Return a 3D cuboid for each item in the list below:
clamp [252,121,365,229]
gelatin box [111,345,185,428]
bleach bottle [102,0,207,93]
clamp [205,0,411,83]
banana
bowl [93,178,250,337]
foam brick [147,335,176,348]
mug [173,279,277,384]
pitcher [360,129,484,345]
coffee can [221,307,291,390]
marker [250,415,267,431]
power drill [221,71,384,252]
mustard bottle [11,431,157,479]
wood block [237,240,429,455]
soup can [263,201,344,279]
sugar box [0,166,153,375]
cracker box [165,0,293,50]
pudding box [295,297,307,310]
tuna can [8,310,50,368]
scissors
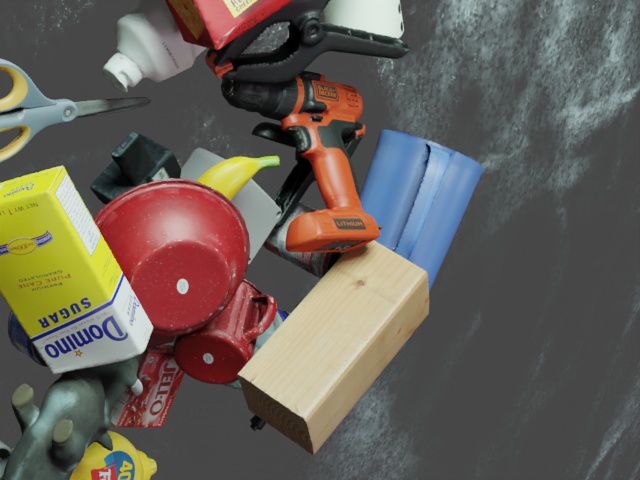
[{"bbox_3d":[-0.012,-0.085,1.179,0.171,0.039,0.120,-21,127,-44],"label":"clamp"},{"bbox_3d":[-0.182,0.154,1.127,0.073,0.030,0.089,16,100,-57],"label":"gelatin box"},{"bbox_3d":[-0.100,-0.233,0.933,0.250,0.068,0.102,-50,142,-14],"label":"bleach bottle"},{"bbox_3d":[-0.007,-0.202,1.020,0.210,0.036,0.164,-32,133,-6],"label":"clamp"},{"bbox_3d":[-0.109,-0.002,1.005,0.069,0.037,0.198,25,105,-16],"label":"banana"},{"bbox_3d":[-0.132,0.029,0.958,0.162,0.055,0.162,-10,120,-18],"label":"bowl"},{"bbox_3d":[-0.181,0.073,1.049,0.078,0.053,0.051,-8,119,-51],"label":"foam brick"},{"bbox_3d":[-0.095,0.091,1.101,0.093,0.117,0.081,55,28,-33],"label":"mug"},{"bbox_3d":[0.094,-0.002,1.268,0.149,0.145,0.243,24,86,-49],"label":"pitcher"},{"bbox_3d":[-0.053,0.130,1.222,0.103,0.103,0.140,-62,148,-1],"label":"coffee can"},{"bbox_3d":[-0.047,0.194,1.355,0.121,0.020,0.020,-48,145,-21],"label":"marker"},{"bbox_3d":[-0.013,-0.083,1.080,0.184,0.057,0.187,1,73,-45],"label":"power drill"},{"bbox_3d":[-0.238,0.243,1.087,0.191,0.058,0.096,4,108,-56],"label":"mustard bottle"},{"bbox_3d":[0.019,0.107,1.112,0.205,0.091,0.090,-48,154,-23],"label":"wood block"},{"bbox_3d":[-0.008,0.001,1.191,0.068,0.102,0.068,-33,137,-38],"label":"soup can"},{"bbox_3d":[-0.218,0.030,0.887,0.048,0.093,0.176,-78,150,-56],"label":"sugar box"},{"bbox_3d":[-0.075,-0.285,0.844,0.164,0.072,0.213,-37,123,-19],"label":"cracker box"},{"bbox_3d":[0.020,0.095,1.358,0.113,0.039,0.090,-38,139,-36],"label":"pudding box"},{"bbox_3d":[-0.241,0.074,0.982,0.086,0.034,0.086,-34,138,-37],"label":"tuna can"},{"bbox_3d":[-0.221,-0.122,0.886,0.201,0.016,0.096,-32,137,-39],"label":"scissors"}]
